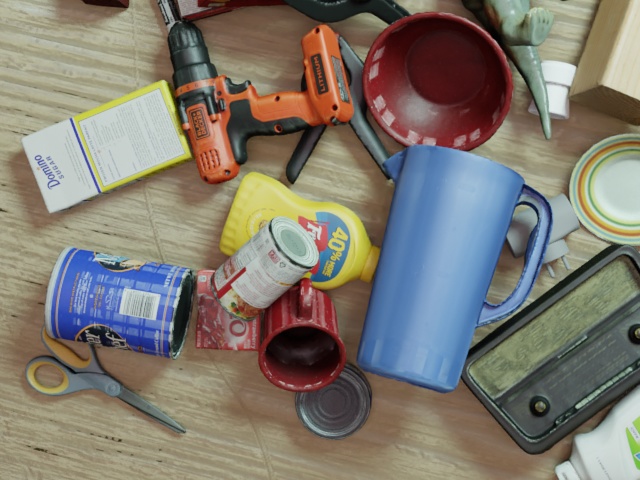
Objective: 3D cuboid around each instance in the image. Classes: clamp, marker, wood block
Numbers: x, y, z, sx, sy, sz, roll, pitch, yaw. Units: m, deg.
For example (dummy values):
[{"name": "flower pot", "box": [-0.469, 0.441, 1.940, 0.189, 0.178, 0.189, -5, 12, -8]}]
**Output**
[{"name": "clamp", "box": [0.047, -0.263, 1.115, 0.210, 0.036, 0.164, -9, 134, -9]}, {"name": "marker", "box": [-0.180, -0.285, 1.200, 0.020, 0.020, 0.121, -21, 90, 4]}, {"name": "clamp", "box": [0.029, -0.141, 1.180, 0.120, 0.039, 0.171, 6, 95, -6]}, {"name": "wood block", "box": [0.346, -0.234, 1.110, 0.090, 0.091, 0.206, 21, 86, -10]}]

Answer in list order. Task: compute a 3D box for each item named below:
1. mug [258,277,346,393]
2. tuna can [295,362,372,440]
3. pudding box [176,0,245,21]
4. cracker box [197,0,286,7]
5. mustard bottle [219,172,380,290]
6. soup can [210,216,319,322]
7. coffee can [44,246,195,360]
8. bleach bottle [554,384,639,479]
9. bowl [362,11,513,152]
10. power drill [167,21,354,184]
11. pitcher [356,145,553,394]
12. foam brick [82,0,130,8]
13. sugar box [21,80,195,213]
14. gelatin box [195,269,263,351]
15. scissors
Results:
[{"name": "mug", "box": [-0.020, 0.093, 1.146, 0.093, 0.081, 0.117, 1, 122, -3]}, {"name": "tuna can", "box": [0.015, 0.178, 1.188, 0.086, 0.033, 0.086, 0, 92, 4]}, {"name": "pudding box", "box": [-0.123, -0.307, 1.187, 0.090, 0.039, 0.113, -14, 92, 2]}, {"name": "cracker box", "box": [-0.056, -0.364, 1.139, 0.164, 0.072, 0.214, -6, 89, -18]}, {"name": "mustard bottle", "box": [-0.008, 0.002, 1.174, 0.191, 0.058, 0.096, 21, 101, 3]}, {"name": "soup can", "box": [-0.059, 0.030, 1.125, 0.102, 0.068, 0.068, -42, 88, 28]}, {"name": "coffee can", "box": [-0.217, 0.069, 1.168, 0.140, 0.103, 0.103, 10, 92, 4]}, {"name": "bleach bottle", "box": [0.364, 0.191, 1.151, 0.251, 0.068, 0.102, -32, 88, 6]}, {"name": "bowl", "box": [0.129, -0.174, 1.143, 0.162, 0.055, 0.162, 9, 122, 14]}, {"name": "power drill", "box": [-0.068, -0.169, 1.153, 0.188, 0.057, 0.184, -15, 90, 19]}, {"name": "pitcher", "box": [0.130, 0.033, 1.109, 0.144, 0.149, 0.243, 20, 82, -36]}, {"name": "foam brick", "box": [-0.239, -0.302, 1.188, 0.051, 0.053, 0.078, 6, 90, 4]}, {"name": "sugar box", "box": [-0.235, -0.103, 1.195, 0.176, 0.048, 0.093, -21, 90, 8]}, {"name": "gelatin box", "box": [-0.101, 0.078, 1.196, 0.073, 0.030, 0.089, 2, 92, 4]}, {"name": "scissors", "box": [-0.254, 0.177, 1.216, 0.096, 0.016, 0.202, -44, 88, 5]}]
